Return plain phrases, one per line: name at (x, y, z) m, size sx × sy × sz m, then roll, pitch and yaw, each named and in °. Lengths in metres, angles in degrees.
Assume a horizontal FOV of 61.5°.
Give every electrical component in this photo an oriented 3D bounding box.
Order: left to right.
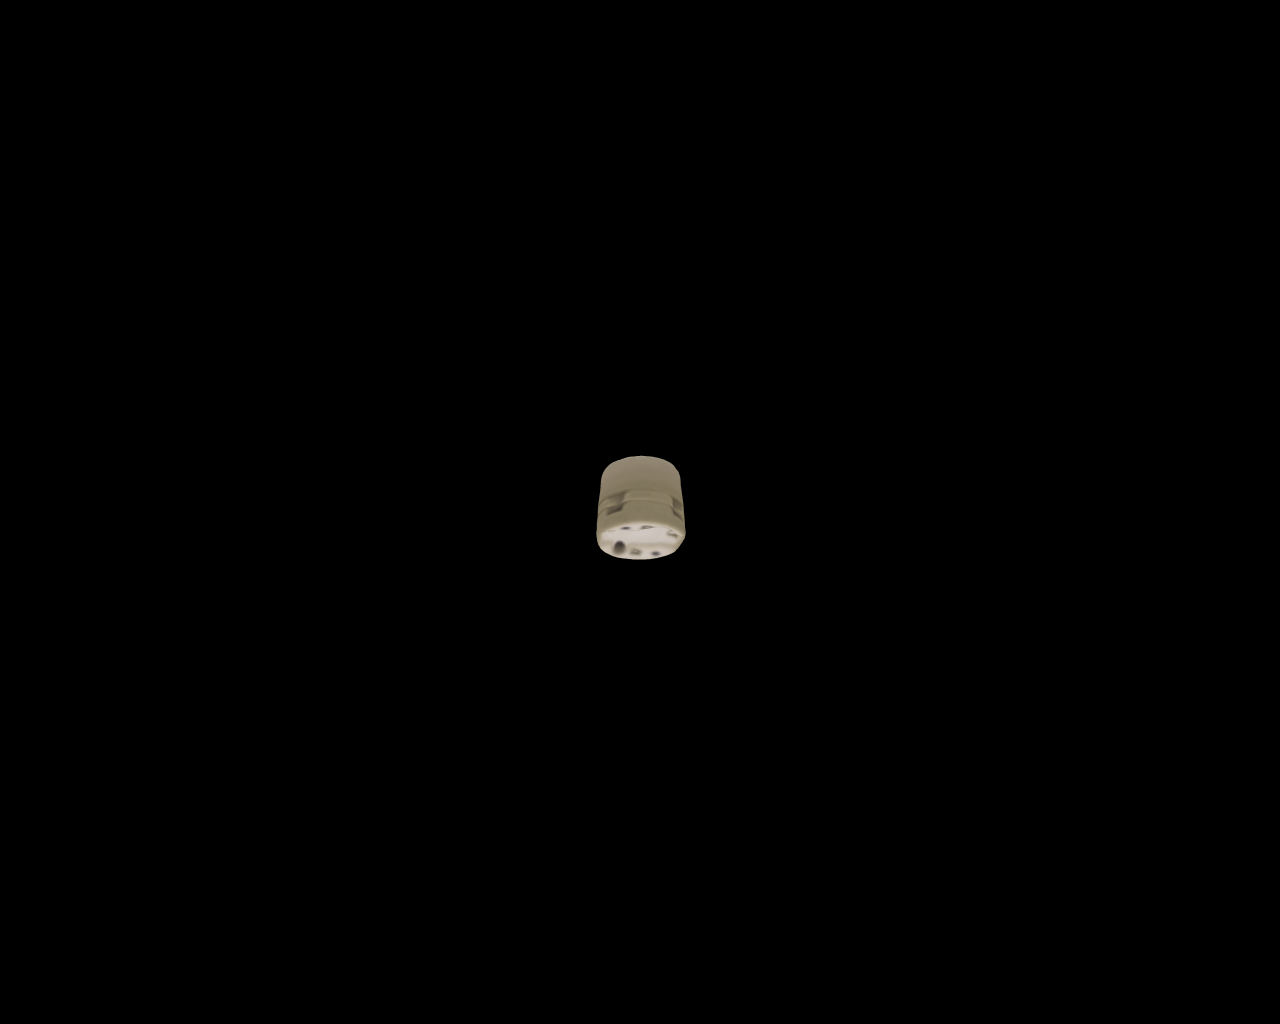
electrical component at (0.001, -0.003, 0.650) m, size 0.055 × 0.047 × 0.055 m, roll 0°, pitch -28°, yaw 0°
